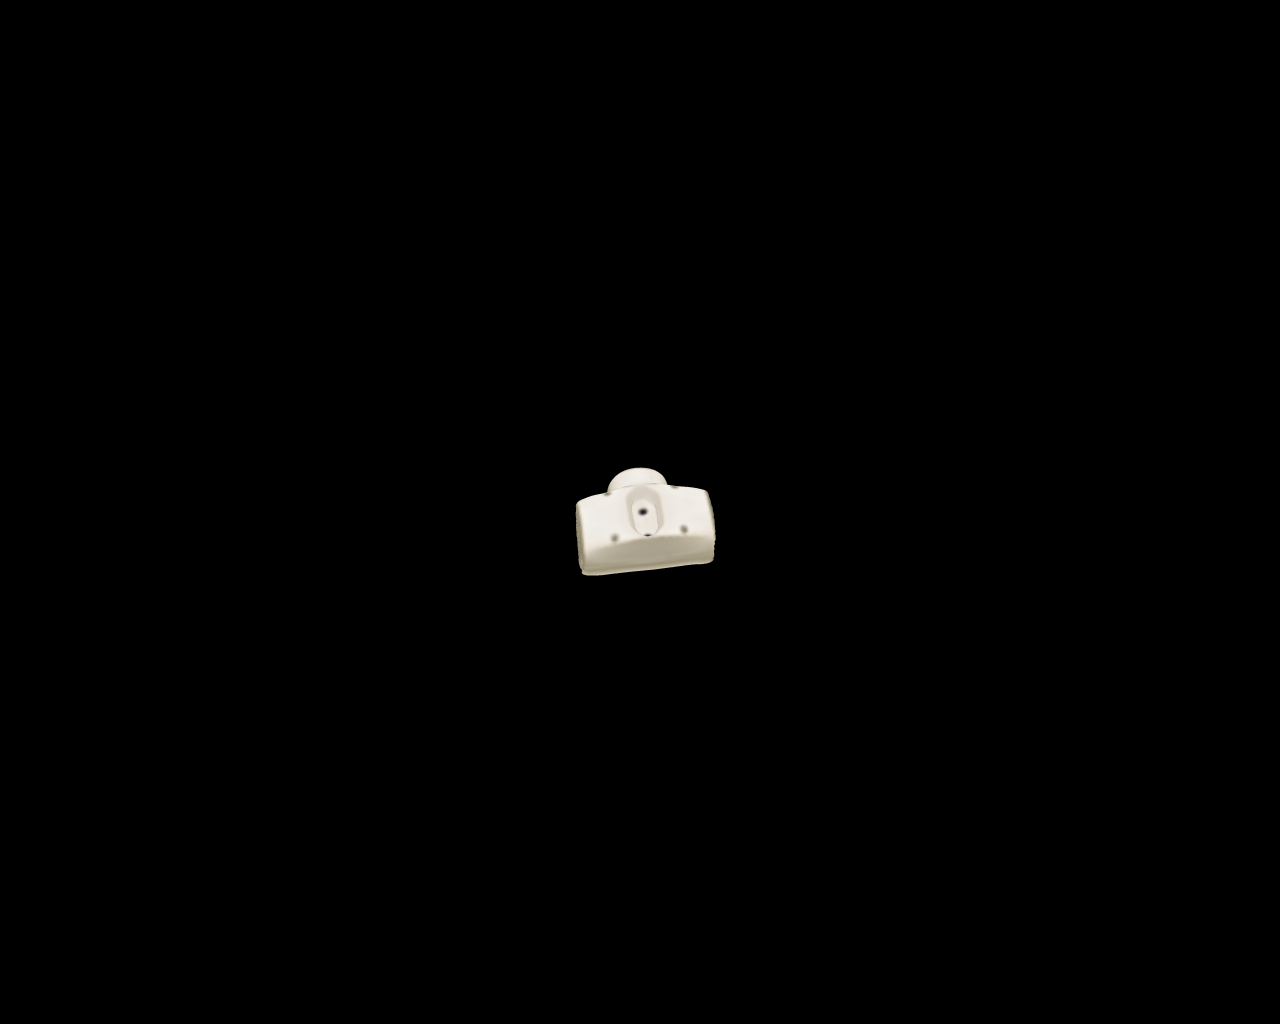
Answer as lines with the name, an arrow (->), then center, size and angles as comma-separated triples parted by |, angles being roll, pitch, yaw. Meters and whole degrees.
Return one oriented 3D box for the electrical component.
electrical component -> 0.001, -0.003, 0.650 | 0.077, 0.079, 0.043 | -5, -37, -4
